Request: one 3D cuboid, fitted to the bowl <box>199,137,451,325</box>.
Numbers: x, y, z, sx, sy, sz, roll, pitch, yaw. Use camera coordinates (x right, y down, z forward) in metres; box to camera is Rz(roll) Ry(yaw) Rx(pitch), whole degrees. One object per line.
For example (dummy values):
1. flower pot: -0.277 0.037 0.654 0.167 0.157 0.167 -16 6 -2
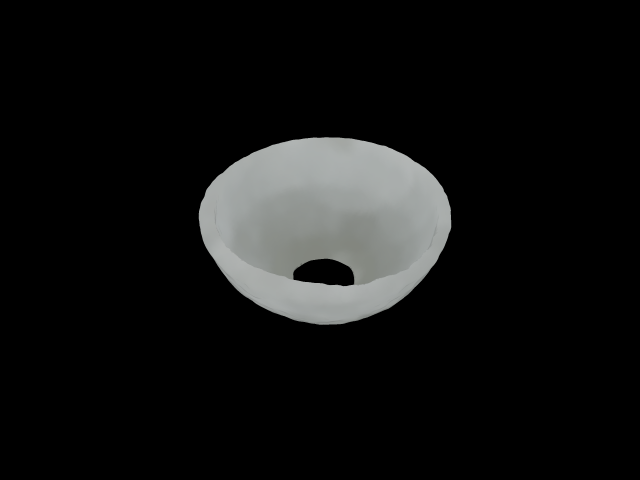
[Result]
1. bowl: 0.004 0.001 0.400 0.167 0.075 0.167 0 42 0
